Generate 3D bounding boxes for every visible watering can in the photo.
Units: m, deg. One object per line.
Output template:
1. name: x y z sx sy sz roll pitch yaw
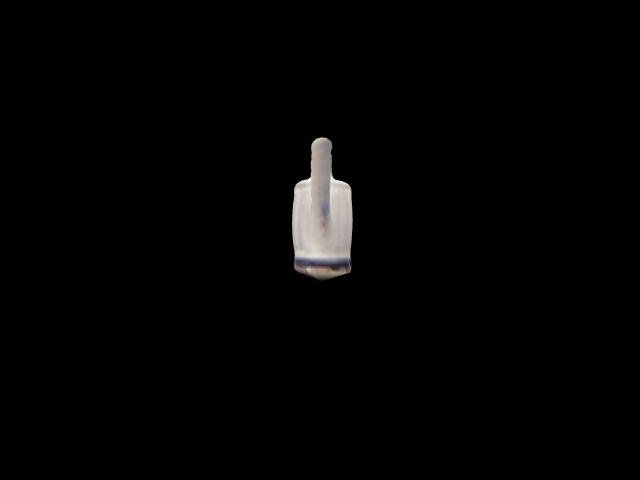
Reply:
1. watering can: 0.003 -0.043 0.850 0.104 0.225 0.347 0 -2 2
